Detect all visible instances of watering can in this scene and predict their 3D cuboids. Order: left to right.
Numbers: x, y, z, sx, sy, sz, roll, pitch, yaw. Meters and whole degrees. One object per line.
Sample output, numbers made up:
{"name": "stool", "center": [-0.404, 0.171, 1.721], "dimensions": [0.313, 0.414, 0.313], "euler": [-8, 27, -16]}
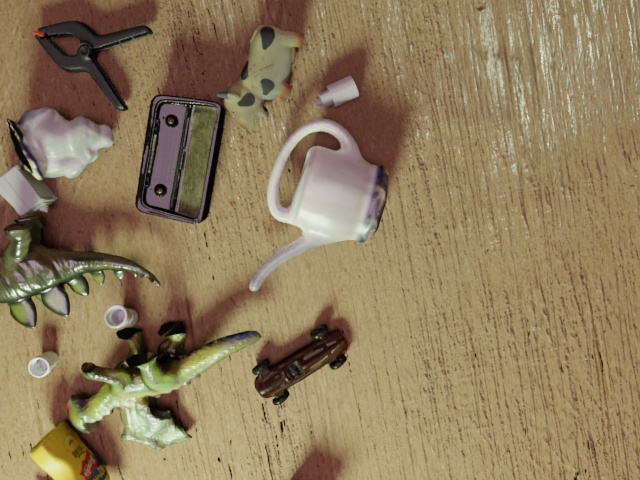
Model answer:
{"name": "watering can", "center": [0.003, -0.049, 0.969], "dimensions": [0.224, 0.104, 0.347], "euler": [16, 92, -4]}

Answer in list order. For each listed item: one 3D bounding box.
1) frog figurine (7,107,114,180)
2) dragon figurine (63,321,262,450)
{"name": "frog figurine", "center": [-0.477, -0.187, 0.961], "dimensions": [0.161, 0.121, 0.138], "euler": [-30, 87, -35]}
{"name": "dragon figurine", "center": [-0.308, 0.298, 1.006], "dimensions": [0.410, 0.124, 0.238], "euler": [-4, 113, 0]}
